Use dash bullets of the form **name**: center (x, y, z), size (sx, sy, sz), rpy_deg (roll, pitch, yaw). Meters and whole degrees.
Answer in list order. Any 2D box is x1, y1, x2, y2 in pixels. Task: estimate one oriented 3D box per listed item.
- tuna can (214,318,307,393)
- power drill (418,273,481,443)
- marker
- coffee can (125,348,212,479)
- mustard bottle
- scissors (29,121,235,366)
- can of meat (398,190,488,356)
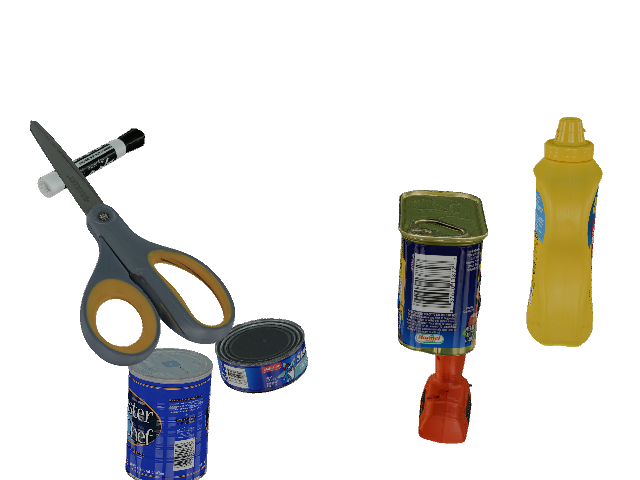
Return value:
- **tuna can**: center (-0.055, 0.109, 1.012), size (0.086, 0.034, 0.086), rpy_deg (-7, 24, 3)
- **power drill**: center (0.140, 0.120, 1.142), size (0.057, 0.188, 0.184), rpy_deg (8, 25, 9)
- **marker**: center (-0.203, -0.072, 0.960), size (0.020, 0.020, 0.120), rpy_deg (0, 27, 40)
- **coffee can**: center (-0.187, 0.216, 1.314), size (0.103, 0.140, 0.103), rpy_deg (4, 14, -1)
- **mustard bottle**: center (0.212, -0.011, 0.926), size (0.058, 0.192, 0.096), rpy_deg (3, 18, 12)
- **scissors**: center (-0.139, 0.003, 0.638), size (0.202, 0.016, 0.096), rpy_deg (37, 50, 18)
- **can of meat**: center (0.080, 0.020, 0.724), size (0.057, 0.084, 0.102), rpy_deg (3, 19, 4)
